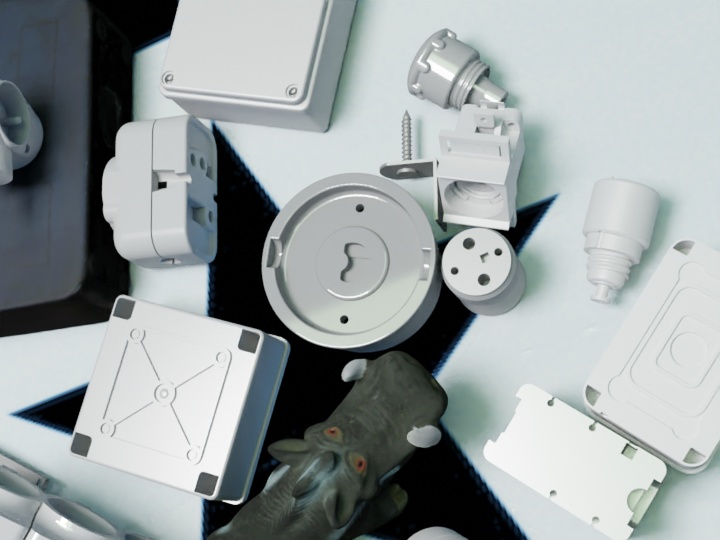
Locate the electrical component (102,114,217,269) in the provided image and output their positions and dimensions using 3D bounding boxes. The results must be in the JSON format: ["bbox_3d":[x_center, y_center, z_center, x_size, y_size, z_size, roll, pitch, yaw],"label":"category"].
[{"bbox_3d":[-0.133,-0.051,0.722,0.059,0.054,0.095,-5,76,14],"label":"electrical component"}]

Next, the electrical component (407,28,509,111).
[{"bbox_3d":[0.065,-0.121,0.689,0.062,0.048,0.048,33,88,13],"label":"electrical component"}]

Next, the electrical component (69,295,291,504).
[{"bbox_3d":[-0.113,0.081,0.683,0.109,0.056,0.108,13,81,18],"label":"electrical component"}]

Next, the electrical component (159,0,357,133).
[{"bbox_3d":[-0.068,-0.156,0.727,0.109,0.056,0.108,9,80,18],"label":"electrical component"}]

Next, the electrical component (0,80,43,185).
[{"bbox_3d":[-0.235,-0.076,0.667,0.044,0.077,0.079,-8,77,12],"label":"electrical component"}]

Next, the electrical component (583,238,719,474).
[{"bbox_3d":[0.185,0.049,0.606,0.078,0.057,0.113,32,87,20],"label":"electrical component"}]

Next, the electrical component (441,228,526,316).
[{"bbox_3d":[0.075,0.001,0.650,0.045,0.055,0.045,-4,76,15],"label":"electrical component"}]

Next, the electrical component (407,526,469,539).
[{"bbox_3d":[0.007,0.195,0.616,0.138,0.074,0.052,-27,100,-17],"label":"electrical component"}]

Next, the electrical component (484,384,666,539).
[{"bbox_3d":[0.123,0.110,0.610,0.089,0.056,0.050,30,87,20],"label":"electrical component"}]

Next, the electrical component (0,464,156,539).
[{"bbox_3d":[-0.178,0.172,0.630,0.150,0.089,0.061,30,84,-12],"label":"electrical component"}]

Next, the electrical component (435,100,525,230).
[{"bbox_3d":[0.076,-0.065,0.659,0.042,0.081,0.063,9,58,17],"label":"electrical component"}]

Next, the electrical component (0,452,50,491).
[{"bbox_3d":[-0.278,0.148,0.710,0.121,0.063,0.078,22,84,19],"label":"electrical component"}]

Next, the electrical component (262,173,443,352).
[{"bbox_3d":[0.000,0.000,0.668,0.108,0.060,0.108,-4,76,15],"label":"electrical component"}]

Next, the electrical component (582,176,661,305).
[{"bbox_3d":[0.152,-0.018,0.641,0.040,0.040,0.078,13,81,18],"label":"electrical component"}]
